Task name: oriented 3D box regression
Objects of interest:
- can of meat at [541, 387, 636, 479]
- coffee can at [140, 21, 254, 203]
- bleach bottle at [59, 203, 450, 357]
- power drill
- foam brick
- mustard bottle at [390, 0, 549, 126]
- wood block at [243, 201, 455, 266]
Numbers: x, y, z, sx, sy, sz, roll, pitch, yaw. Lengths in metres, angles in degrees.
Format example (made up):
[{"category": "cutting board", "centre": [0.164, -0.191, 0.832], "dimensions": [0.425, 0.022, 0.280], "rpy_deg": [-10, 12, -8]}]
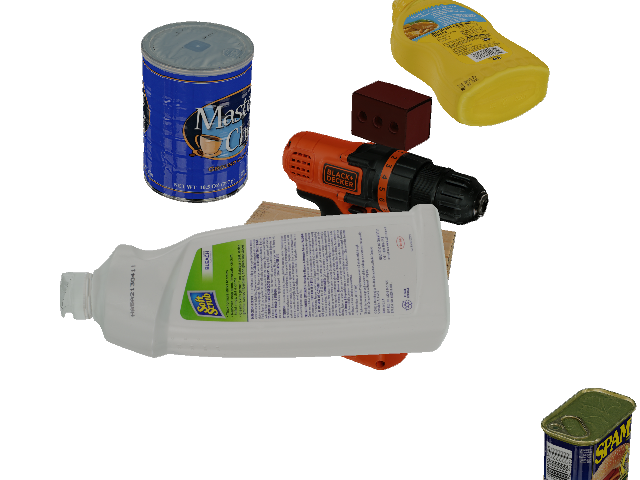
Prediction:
[{"category": "can of meat", "centre": [0.248, 0.197, 0.991], "dimensions": [0.058, 0.084, 0.101], "rpy_deg": [14, 26, 39]}, {"category": "coffee can", "centre": [-0.117, -0.122, 1.010], "dimensions": [0.103, 0.140, 0.103], "rpy_deg": [4, 35, -3]}, {"category": "bleach bottle", "centre": [-0.044, 0.028, 0.713], "dimensions": [0.250, 0.102, 0.068], "rpy_deg": [0, -27, -7]}, {"category": "power drill", "centre": [0.046, 0.011, 0.901], "dimensions": [0.185, 0.188, 0.057], "rpy_deg": [19, 25, 30]}, {"category": "foam brick", "centre": [0.079, -0.140, 1.199], "dimensions": [0.078, 0.053, 0.051], "rpy_deg": [23, 37, 34]}, {"category": "mustard bottle", "centre": [0.120, -0.179, 0.991], "dimensions": [0.096, 0.058, 0.192], "rpy_deg": [-20, 44, -18]}, {"category": "wood block", "centre": [0.027, 0.030, 1.093], "dimensions": [0.206, 0.091, 0.090], "rpy_deg": [10, 22, 9]}]
